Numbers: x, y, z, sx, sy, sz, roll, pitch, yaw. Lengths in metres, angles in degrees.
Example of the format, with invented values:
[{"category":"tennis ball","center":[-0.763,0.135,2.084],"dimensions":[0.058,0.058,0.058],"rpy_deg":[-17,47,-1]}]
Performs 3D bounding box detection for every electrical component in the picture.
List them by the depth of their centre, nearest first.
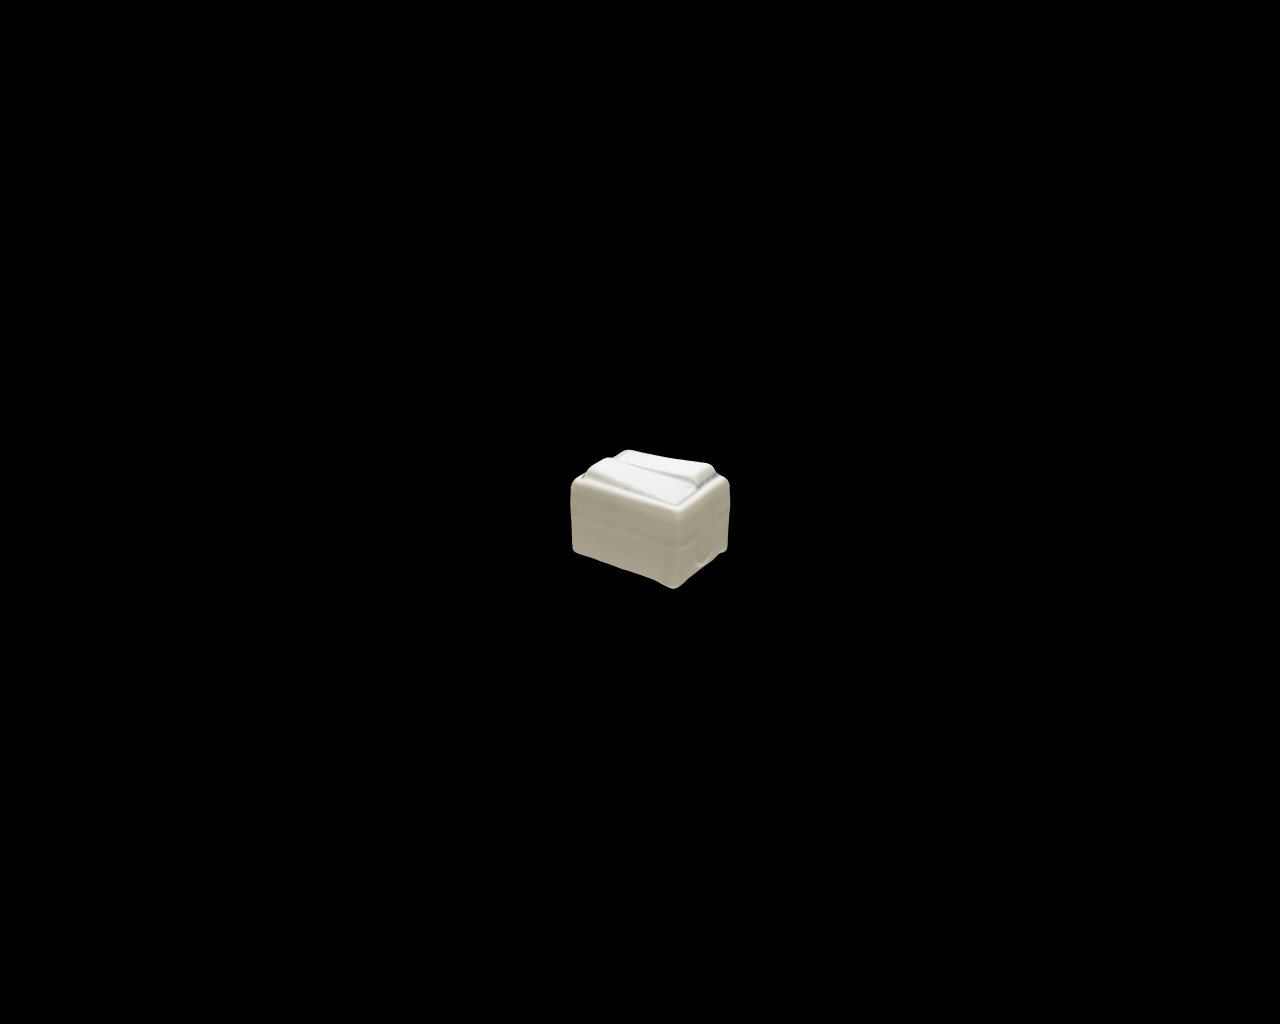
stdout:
[{"category":"electrical component","center":[0.001,-0.003,0.650],"dimensions":[0.096,0.061,0.062],"rpy_deg":[18,32,31]}]
